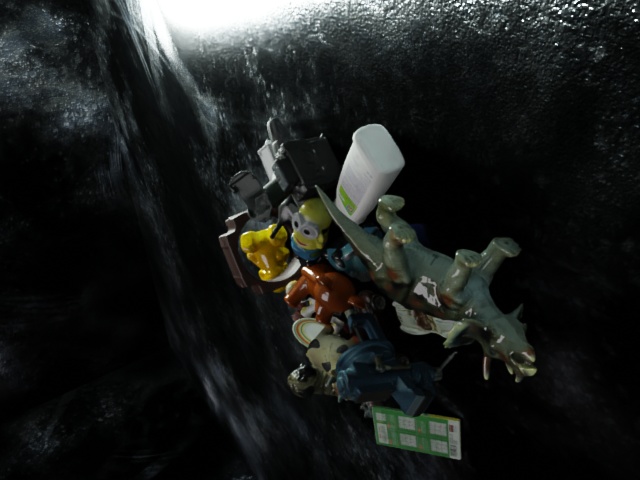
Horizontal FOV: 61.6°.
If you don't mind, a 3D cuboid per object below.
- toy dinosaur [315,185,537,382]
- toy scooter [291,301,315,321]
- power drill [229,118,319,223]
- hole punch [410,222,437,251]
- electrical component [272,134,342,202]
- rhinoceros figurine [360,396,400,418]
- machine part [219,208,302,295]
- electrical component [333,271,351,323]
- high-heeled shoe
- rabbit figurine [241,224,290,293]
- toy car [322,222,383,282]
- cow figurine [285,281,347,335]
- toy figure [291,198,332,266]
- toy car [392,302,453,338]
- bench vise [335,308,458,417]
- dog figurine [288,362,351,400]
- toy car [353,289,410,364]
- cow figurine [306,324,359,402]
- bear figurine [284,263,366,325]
[{"bbox_3d":[0.159,0.058,0.827,0.405,0.131,0.192,28,127,27],"label":"toy dinosaur"},{"bbox_3d":[-0.035,0.170,1.389,0.135,0.075,0.183,4,124,52],"label":"toy scooter"},{"bbox_3d":[-0.097,-0.138,1.141,0.086,0.207,0.232,-27,97,35],"label":"power drill"},{"bbox_3d":[0.148,0.038,0.958,0.142,0.092,0.115,-9,106,59],"label":"hole punch"},{"bbox_3d":[-0.027,-0.144,1.082,0.115,0.134,0.058,60,150,12],"label":"electrical component"},{"bbox_3d":[0.140,0.363,1.191,0.073,0.112,0.190,25,139,56],"label":"rhinoceros figurine"},{"bbox_3d":[-0.129,0.016,1.309,0.087,0.201,0.200,-7,106,64],"label":"machine part"},{"bbox_3d":[0.037,0.117,1.193,0.048,0.075,0.119,-118,40,-81],"label":"electrical component"},{"bbox_3d":[-0.003,-0.004,1.252,0.249,0.145,0.086,37,167,-4],"label":"high-heeled shoe"},{"bbox_3d":[-0.133,0.065,1.427,0.162,0.122,0.173,102,148,-66],"label":"rabbit figurine"},{"bbox_3d":[0.077,0.035,1.069,0.103,0.109,0.162,51,163,-8],"label":"toy car"},{"bbox_3d":[0.002,0.142,1.258,0.167,0.068,0.098,35,133,-5],"label":"cow figurine"},{"bbox_3d":[-0.019,-0.017,1.122,0.082,0.089,0.180,16,150,7],"label":"toy figure"},{"bbox_3d":[0.203,0.133,0.959,0.202,0.056,0.073,-10,102,63],"label":"toy car"},{"bbox_3d":[0.119,0.222,1.041,0.241,0.224,0.128,-116,24,-45],"label":"bench vise"},{"bbox_3d":[0.038,0.349,1.276,0.173,0.190,0.121,38,141,41],"label":"dog figurine"},{"bbox_3d":[0.128,0.203,1.156,0.089,0.053,0.202,-17,94,60],"label":"toy car"},{"bbox_3d":[0.040,0.266,1.160,0.195,0.127,0.085,17,141,53],"label":"cow figurine"},{"bbox_3d":[0.011,0.117,1.067,0.120,0.132,0.196,30,-174,-12],"label":"bear figurine"}]
